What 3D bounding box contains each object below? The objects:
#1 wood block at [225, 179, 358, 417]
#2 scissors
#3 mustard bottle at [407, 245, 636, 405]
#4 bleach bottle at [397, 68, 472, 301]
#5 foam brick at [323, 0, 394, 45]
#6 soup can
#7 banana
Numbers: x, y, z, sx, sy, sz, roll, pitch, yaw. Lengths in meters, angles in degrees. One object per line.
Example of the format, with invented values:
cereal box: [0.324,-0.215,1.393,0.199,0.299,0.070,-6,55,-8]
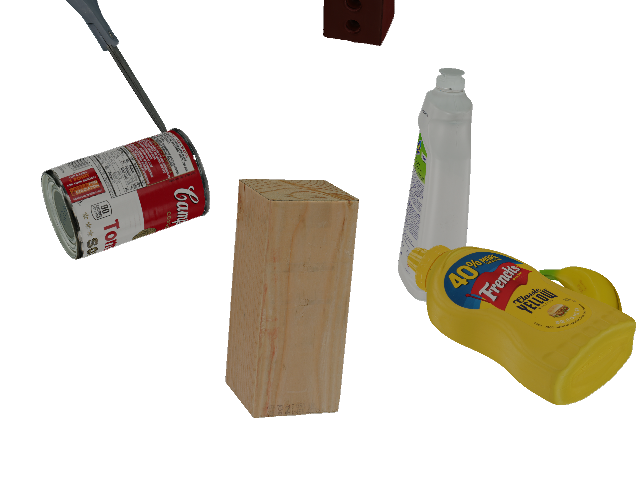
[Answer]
wood block: [-0.029,0.052,1.006,0.090,0.206,0.091,-1,15,-22]
scissors: [-0.191,-0.190,0.936,0.016,0.201,0.096,-28,28,12]
mustard bottle: [0.141,0.052,0.835,0.096,0.058,0.192,-28,41,-31]
bleach bottle: [0.135,-0.064,1.191,0.068,0.251,0.102,-1,24,-12]
foam brick: [0.033,-0.211,0.893,0.053,0.078,0.051,11,47,11]
soup can: [-0.140,-0.034,0.765,0.102,0.068,0.069,-21,9,-24]
banana: [0.258,0.077,1.030,0.070,0.037,0.197,-29,23,18]
